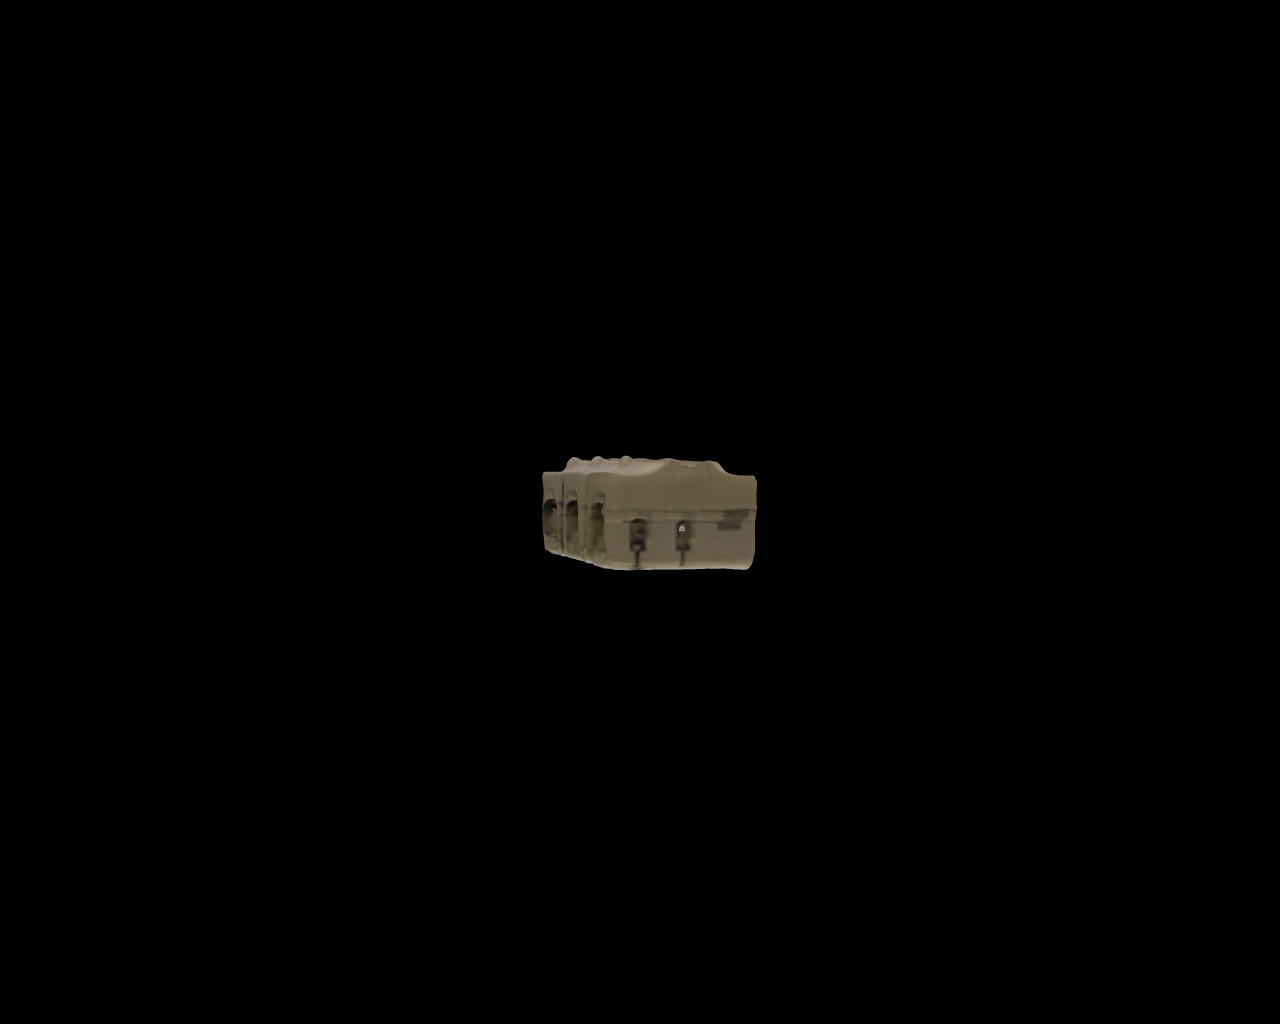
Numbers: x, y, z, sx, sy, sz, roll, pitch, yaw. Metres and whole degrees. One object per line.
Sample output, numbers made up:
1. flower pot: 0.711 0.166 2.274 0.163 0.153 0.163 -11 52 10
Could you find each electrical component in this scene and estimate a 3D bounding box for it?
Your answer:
1. electrical component: 0.001 -0.003 0.650 0.089 0.061 0.150 -1 3 -19
